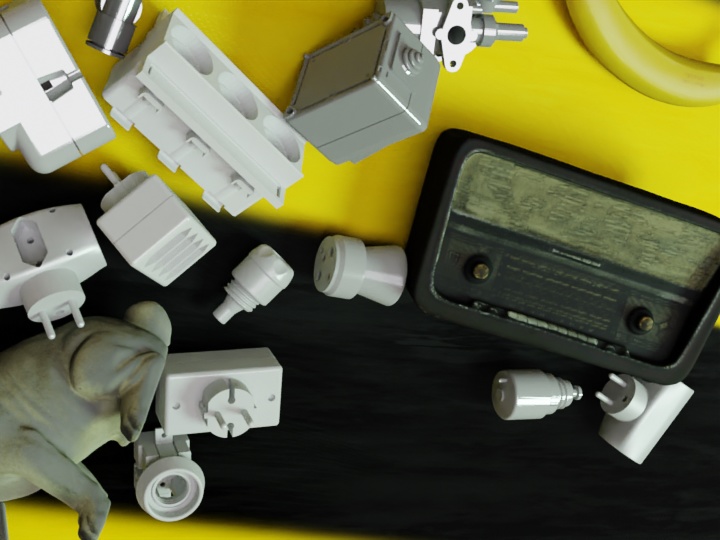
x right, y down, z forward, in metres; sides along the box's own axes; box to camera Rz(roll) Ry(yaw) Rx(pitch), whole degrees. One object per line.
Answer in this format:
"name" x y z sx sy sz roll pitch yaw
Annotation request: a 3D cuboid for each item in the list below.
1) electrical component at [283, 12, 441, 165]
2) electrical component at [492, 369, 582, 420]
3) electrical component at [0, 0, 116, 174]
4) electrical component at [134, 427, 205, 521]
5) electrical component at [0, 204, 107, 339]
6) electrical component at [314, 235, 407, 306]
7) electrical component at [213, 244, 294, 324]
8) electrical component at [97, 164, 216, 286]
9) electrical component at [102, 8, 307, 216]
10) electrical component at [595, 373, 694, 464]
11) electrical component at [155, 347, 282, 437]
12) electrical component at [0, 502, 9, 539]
"electrical component" 0.009 -0.115 0.696 0.061 0.096 0.061 40 49 -34
"electrical component" 0.143 0.100 0.870 0.078 0.040 0.040 1 109 -23
"electrical component" -0.198 -0.110 0.648 0.059 0.054 0.095 -30 117 -9
"electrical component" -0.138 0.146 0.767 0.048 0.055 0.066 -3 111 -21
"electrical component" -0.199 0.006 0.682 0.077 0.079 0.043 -23 158 -13
"electrical component" 0.000 0.000 0.773 0.055 0.045 0.045 10 105 -24
"electrical component" -0.078 0.013 0.753 0.061 0.035 0.035 -44 119 1
"electrical component" -0.141 -0.038 0.692 0.047 0.083 0.075 -40 80 -4
"electrical component" -0.098 -0.095 0.683 0.063 0.078 0.121 -31 122 25
"electrical component" 0.230 0.112 0.907 0.079 0.044 0.077 33 95 -28
"electrical component" -0.095 0.092 0.752 0.083 0.076 0.047 -2 110 -21
"electrical component" -0.279 0.193 0.723 0.077 0.066 0.047 3 108 -23
